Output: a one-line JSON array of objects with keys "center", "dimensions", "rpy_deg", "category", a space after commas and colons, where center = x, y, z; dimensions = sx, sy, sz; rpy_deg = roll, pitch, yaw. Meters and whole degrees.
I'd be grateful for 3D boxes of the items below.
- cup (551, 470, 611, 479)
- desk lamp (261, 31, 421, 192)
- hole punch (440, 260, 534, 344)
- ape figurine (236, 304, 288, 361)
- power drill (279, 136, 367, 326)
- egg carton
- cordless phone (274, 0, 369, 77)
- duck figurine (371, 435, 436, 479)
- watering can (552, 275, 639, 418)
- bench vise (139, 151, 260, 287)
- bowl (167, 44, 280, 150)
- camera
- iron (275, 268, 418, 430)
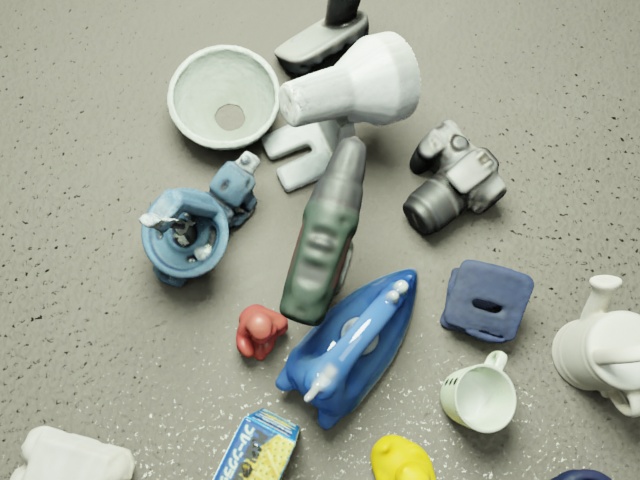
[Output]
[{"center": [0.313, 0.336, 0.732], "dimensions": [0.117, 0.095, 0.092], "rpy_deg": [4, 76, 0], "category": "cup"}, {"center": [0.022, -0.174, 0.792], "dimensions": [0.203, 0.213, 0.118], "rpy_deg": [-26, 78, -7], "category": "desk lamp"}, {"center": [0.231, 0.088, 0.795], "dimensions": [0.108, 0.091, 0.101], "rpy_deg": [15, 76, 3], "category": "hole punch"}, {"center": [-0.081, 0.121, 0.778], "dimensions": [0.078, 0.092, 0.076], "rpy_deg": [-17, 77, -5], "category": "ape figurine"}, {"center": [0.007, 0.003, 0.750], "dimensions": [0.075, 0.208, 0.230], "rpy_deg": [16, 76, 3], "category": "power drill"}, {"center": [-0.319, 0.307, 0.738], "dimensions": [0.150, 0.069, 0.107], "rpy_deg": [14, 76, 2], "category": "egg carton"}, {"center": [0.004, -0.323, 0.844], "dimensions": [0.148, 0.185, 0.094], "rpy_deg": [-37, 79, -9], "category": "cordless phone"}, {"center": [0.113, 0.303, 0.740], "dimensions": [0.077, 0.086, 0.104], "rpy_deg": [-39, 80, -10], "category": "duck figurine"}, {"center": [0.379, 0.135, 0.733], "dimensions": [0.101, 0.194, 0.173], "rpy_deg": [-31, 78, -8], "category": "watering can"}, {"center": [-0.167, -0.047, 0.753], "dimensions": [0.121, 0.220, 0.207], "rpy_deg": [19, 76, 4], "category": "bench vise"}, {"center": [-0.141, -0.204, 0.867], "dimensions": [0.167, 0.075, 0.167], "rpy_deg": [0, 76, -1], "category": "bowl"}, {"center": [0.179, -0.084, 0.832], "dimensions": [0.137, 0.101, 0.143], "rpy_deg": [-38, 80, -10], "category": "camera"}, {"center": [0.056, 0.121, 0.756], "dimensions": [0.118, 0.141, 0.258], "rpy_deg": [39, 78, 8], "category": "iron"}]
